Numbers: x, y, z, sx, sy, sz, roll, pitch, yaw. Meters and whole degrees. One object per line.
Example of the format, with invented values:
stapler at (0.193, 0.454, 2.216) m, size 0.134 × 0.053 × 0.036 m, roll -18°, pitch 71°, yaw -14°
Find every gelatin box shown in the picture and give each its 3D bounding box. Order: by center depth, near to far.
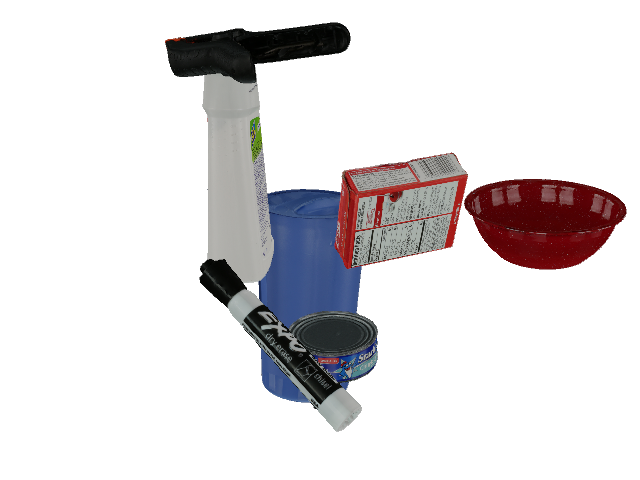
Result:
gelatin box at (0.057, -0.022, 0.775) m, size 0.089 × 0.073 × 0.030 m, roll -11°, pitch 46°, yaw -15°

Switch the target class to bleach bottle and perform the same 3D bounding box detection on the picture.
bleach bottle at (-0.086, -0.087, 1.089) m, size 0.068 × 0.251 × 0.102 m, roll 1°, pitch 27°, yaw 3°

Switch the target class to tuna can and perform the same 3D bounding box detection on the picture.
tuna can at (0.012, 0.101, 1.013) m, size 0.086 × 0.034 × 0.086 m, roll -2°, pitch 24°, yaw 1°

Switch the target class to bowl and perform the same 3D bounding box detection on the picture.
bowl at (0.227, -0.013, 1.092) m, size 0.162 × 0.055 × 0.162 m, roll -1°, pitch 22°, yaw 0°

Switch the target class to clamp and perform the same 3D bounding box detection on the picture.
clamp at (-0.061, -0.158, 0.883) m, size 0.120 × 0.039 × 0.172 m, roll -16°, pitch 21°, yaw -34°

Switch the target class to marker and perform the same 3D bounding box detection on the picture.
marker at (-0.025, 0.054, 0.583) m, size 0.121 × 0.020 × 0.020 m, roll 45°, pitch 18°, yaw 19°

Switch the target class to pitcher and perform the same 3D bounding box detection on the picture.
pitcher at (-0.025, 0.066, 1.277) m, size 0.149 × 0.243 × 0.144 m, roll 10°, pitch 18°, yaw 24°
